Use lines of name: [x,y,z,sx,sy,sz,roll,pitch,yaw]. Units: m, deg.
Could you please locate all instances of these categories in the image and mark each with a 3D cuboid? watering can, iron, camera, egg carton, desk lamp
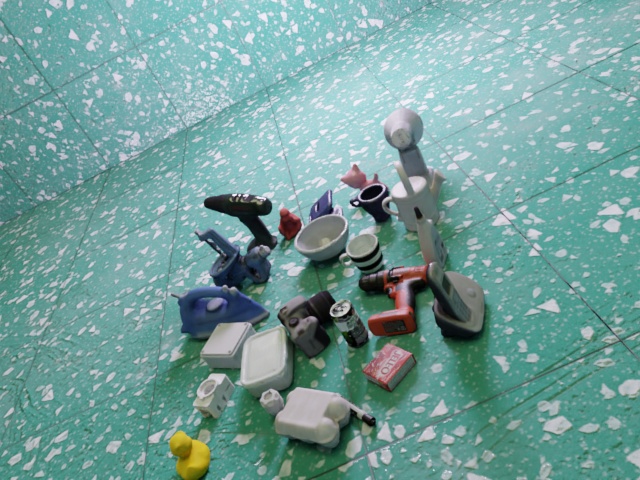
watering can: [0.246,-0.130,1.512,0.173,0.194,0.100,-34,31,-8]
iron: [-0.275,0.173,1.540,0.257,0.142,0.118,-14,34,23]
camera: [-0.021,0.181,1.364,0.137,0.101,0.142,-34,31,-8]
egg carton: [-0.014,0.353,1.138,0.149,0.070,0.107,-3,39,36]
desk lamp: [0.261,-0.260,1.671,0.117,0.214,0.203,-18,33,17]

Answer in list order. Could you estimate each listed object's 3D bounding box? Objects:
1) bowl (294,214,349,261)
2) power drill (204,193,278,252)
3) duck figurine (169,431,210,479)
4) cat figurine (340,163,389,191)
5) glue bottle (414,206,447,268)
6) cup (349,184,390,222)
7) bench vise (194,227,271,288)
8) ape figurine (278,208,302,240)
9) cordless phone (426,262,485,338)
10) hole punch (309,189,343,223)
bowl: [0.015,0.006,1.617,0.167,0.075,0.167,-20,32,14]
power drill: [-0.230,-0.059,1.778,0.228,0.209,0.076,-7,37,32]
duck figurine: [-0.281,0.446,1.201,0.077,0.086,0.104,-32,31,-6]
cat figurine: [0.132,-0.181,1.753,0.127,0.118,0.067,1,42,40]
glue bottle: [0.255,-0.011,1.352,0.037,0.173,0.078,-7,38,32]
cup: [0.151,-0.095,1.635,0.117,0.095,0.091,-15,34,21]
bench vise: [-0.251,0.032,1.651,0.207,0.220,0.121,-25,31,6]
ape figurine: [-0.099,-0.059,1.786,0.077,0.092,0.076,-18,33,17]
cordless phone: [0.269,0.097,1.172,0.094,0.185,0.147,-12,35,25]
hole punch: [0.010,-0.087,1.741,0.101,0.091,0.108,-21,32,13]
